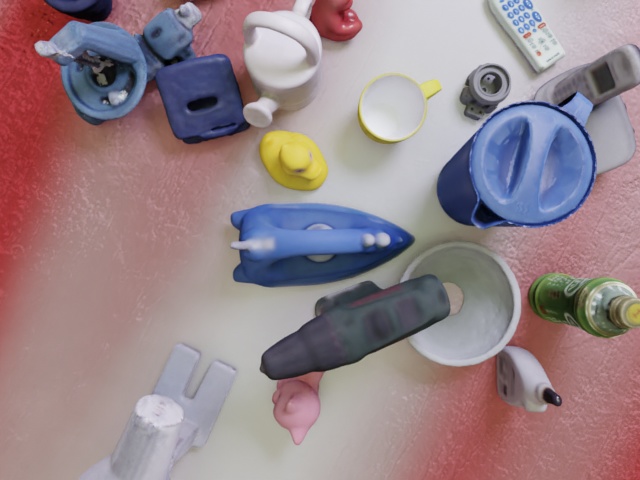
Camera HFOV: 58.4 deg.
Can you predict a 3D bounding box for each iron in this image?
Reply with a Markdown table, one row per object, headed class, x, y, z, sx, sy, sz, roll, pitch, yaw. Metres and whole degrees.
| class | x | y | z | sx | sy | sz | roll | pitch | yaw |
| --- | --- | --- | --- | --- | --- | --- | --- | --- | --- |
| iron | 0.007 | 0.003 | 0.751 | 0.258 | 0.141 | 0.119 | -3 | 89 | -1 |

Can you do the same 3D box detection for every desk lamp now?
| class | x | y | z | sx | sy | sz | roll | pitch | yaw |
| --- | --- | --- | --- | --- | --- | --- | --- | --- | --- |
| desk lamp | -0.204 | 0.252 | 0.709 | 0.118 | 0.213 | 0.203 | 24 | 89 | 0 |

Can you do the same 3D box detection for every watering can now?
| class | x | y | z | sx | sy | sz | roll | pitch | yaw |
| --- | --- | --- | --- | --- | --- | --- | --- | --- | --- |
| watering can | -0.047 | -0.229 | 0.728 | 0.101 | 0.194 | 0.173 | -1 | 89 | 0 |

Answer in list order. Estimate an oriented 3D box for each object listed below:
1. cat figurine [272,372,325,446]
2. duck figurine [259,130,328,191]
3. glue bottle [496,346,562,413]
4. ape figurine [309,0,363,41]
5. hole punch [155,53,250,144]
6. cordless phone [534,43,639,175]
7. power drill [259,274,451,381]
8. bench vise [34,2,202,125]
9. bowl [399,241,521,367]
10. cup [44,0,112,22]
| class | x | y | z | sx | sy | sz | roll | pitch | yaw |
| --- | --- | --- | --- | --- | --- | --- | --- | --- | --- |
| cat figurine | -0.022 | 0.197 | 0.760 | 0.067 | 0.117 | 0.128 | 25 | 89 | 0 |
| duck figurine | -0.037 | -0.113 | 0.780 | 0.104 | 0.086 | 0.077 | 35 | 89 | 0 |
| glue bottle | 0.270 | 0.187 | 0.736 | 0.037 | 0.173 | 0.078 | 1 | 89 | 0 |
| ape figurine | 0.022 | -0.318 | 0.781 | 0.076 | 0.092 | 0.078 | -7 | 89 | -1 |
| hole punch | -0.155 | -0.189 | 0.777 | 0.108 | 0.091 | 0.101 | -15 | 89 | -1 |
| cordless phone | 0.363 | -0.162 | 0.736 | 0.094 | 0.185 | 0.148 | -24 | 89 | -1 |
| power drill | 0.042 | 0.105 | 0.717 | 0.229 | 0.208 | 0.076 | -22 | 89 | -1 |
| bench vise | -0.254 | -0.244 | 0.712 | 0.121 | 0.219 | 0.207 | 37 | 89 | 0 |
| bowl | 0.182 | 0.085 | 0.786 | 0.167 | 0.074 | 0.167 | 0 | 89 | -1 |
| cup | -0.317 | -0.350 | 0.776 | 0.091 | 0.095 | 0.118 | 21 | 89 | 0 |
